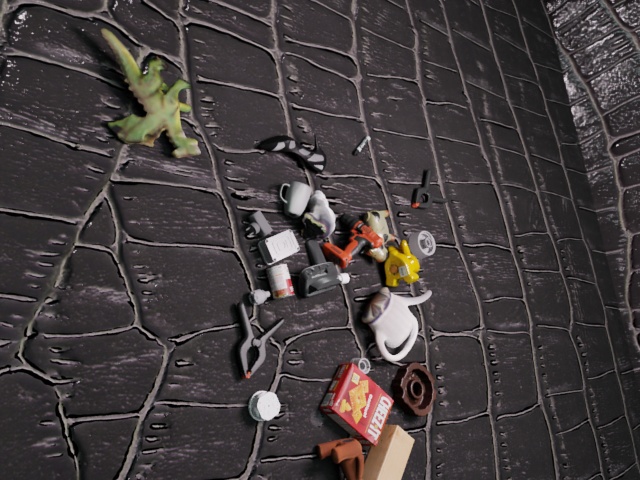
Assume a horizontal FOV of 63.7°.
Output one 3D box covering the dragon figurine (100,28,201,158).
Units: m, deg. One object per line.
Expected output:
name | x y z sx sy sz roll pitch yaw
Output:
dragon figurine | -0.503 -0.385 1.466 0.407 0.121 0.247 36 64 -21

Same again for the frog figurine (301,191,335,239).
frog figurine | 0.005 -0.087 1.736 0.163 0.123 0.134 -63 147 -42

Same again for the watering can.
watering can | 0.273 0.255 1.819 0.222 0.103 0.355 46 52 -15
